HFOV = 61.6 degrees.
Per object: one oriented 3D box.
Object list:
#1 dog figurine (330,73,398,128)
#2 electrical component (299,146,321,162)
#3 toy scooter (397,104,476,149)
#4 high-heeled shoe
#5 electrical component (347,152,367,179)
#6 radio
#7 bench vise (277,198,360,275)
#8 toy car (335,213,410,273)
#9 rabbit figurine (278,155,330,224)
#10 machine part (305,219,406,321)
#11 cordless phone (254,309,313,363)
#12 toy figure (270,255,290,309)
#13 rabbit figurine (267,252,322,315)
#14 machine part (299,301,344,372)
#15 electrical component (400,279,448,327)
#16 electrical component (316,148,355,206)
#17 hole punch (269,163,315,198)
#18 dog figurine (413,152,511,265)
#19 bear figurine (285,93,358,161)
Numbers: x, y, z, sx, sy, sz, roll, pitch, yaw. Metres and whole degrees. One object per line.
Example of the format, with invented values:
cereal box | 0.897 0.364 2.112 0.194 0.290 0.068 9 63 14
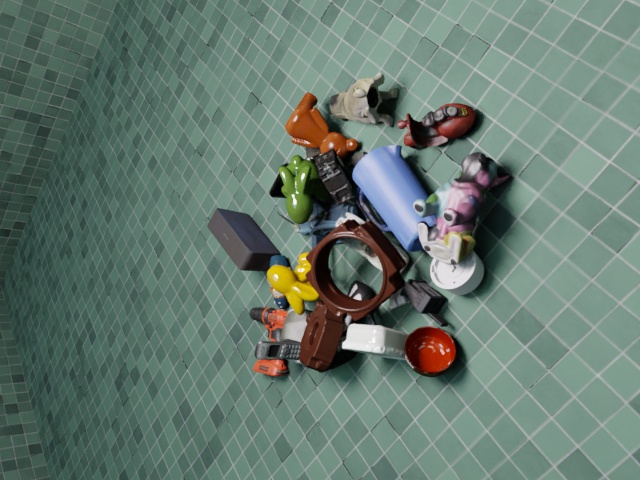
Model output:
dog figurine | 0.078 -0.352 1.373 0.191 0.172 0.121 10 80 36
electrical component | -0.021 -0.257 1.531 0.078 0.045 0.102 -12 76 43
toy scooter | 0.252 -0.261 1.216 0.184 0.135 0.075 -19 70 39
high-heeled shoe | 0.053 0.221 1.371 0.248 0.086 0.145 -43 55 24
electrical component | 0.109 -0.196 1.415 0.094 0.021 0.063 -19 71 44
radio | -0.232 -0.001 1.631 0.230 0.131 0.073 48 117 36
bench vise | 0.004 -0.001 1.414 0.224 0.128 0.240 -8 66 33
toy car | 0.124 0.011 1.304 0.202 0.056 0.073 36 94 9
rabbit figurine | -0.041 -0.124 1.356 0.121 0.158 0.170 -4 47 8
machine part | 0.080 0.069 1.249 0.201 0.087 0.201 -42 79 26
cordless phone | -0.090 0.252 1.426 0.089 0.184 0.146 21 99 47
toy figure | -0.117 0.123 1.556 0.064 0.057 0.154 -16 73 42
rabbit figurine | -0.066 0.119 1.432 0.122 0.173 0.162 -45 52 25
machine part | 0.001 0.240 1.345 0.179 0.056 0.179 -160 90 -75
electrical component | 0.245 0.140 1.205 0.119 0.075 0.047 43 114 42
electrical component | 0.039 -0.166 1.376 0.058 0.114 0.134 -25 23 11
hole punch | -0.066 -0.154 1.542 0.142 0.092 0.115 8 70 48
dog figurine | 0.309 -0.074 1.129 0.109 0.219 0.191 21 138 46
bear figurine | 0.007 -0.291 1.462 0.120 0.196 0.132 -55 10 33
